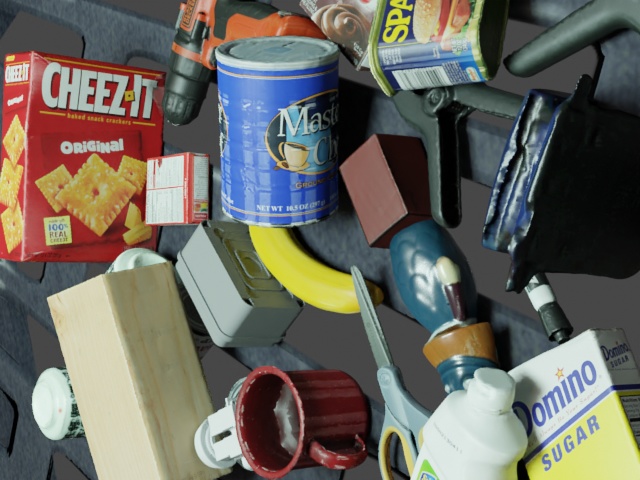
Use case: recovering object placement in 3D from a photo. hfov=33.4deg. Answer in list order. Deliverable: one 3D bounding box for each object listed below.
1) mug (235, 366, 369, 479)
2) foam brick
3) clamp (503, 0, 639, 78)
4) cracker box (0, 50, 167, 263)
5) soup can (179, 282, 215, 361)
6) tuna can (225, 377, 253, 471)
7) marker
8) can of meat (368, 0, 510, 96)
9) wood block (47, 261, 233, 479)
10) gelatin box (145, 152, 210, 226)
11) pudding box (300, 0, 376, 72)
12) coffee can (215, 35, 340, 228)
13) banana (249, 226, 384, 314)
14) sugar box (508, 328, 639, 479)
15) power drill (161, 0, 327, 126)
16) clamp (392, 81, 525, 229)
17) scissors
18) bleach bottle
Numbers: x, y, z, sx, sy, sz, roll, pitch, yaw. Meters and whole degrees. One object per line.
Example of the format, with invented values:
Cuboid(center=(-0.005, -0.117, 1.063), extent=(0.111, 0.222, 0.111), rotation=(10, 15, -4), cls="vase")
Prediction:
Cuboid(center=(-0.006, 0.156, 0.897), extent=(0.117, 0.081, 0.093), rotation=(30, 110, 47), cls="mug")
Cuboid(center=(0.059, -0.039, 0.854), extent=(0.051, 0.052, 0.078), rotation=(-42, 57, 40), cls="foam brick")
Cuboid(center=(0.212, -0.184, 0.693), extent=(0.210, 0.036, 0.164), rotation=(14, 101, 49), cls="clamp")
Cuboid(center=(-0.251, -0.083, 1.135), extent=(0.072, 0.163, 0.214), rotation=(6, 93, 48), cls="cracker box")
Cuboid(center=(-0.144, 0.097, 1.074), extent=(0.102, 0.068, 0.068), rotation=(-50, 53, 35), cls="soup can")
Cuboid(center=(-0.051, 0.169, 0.987), extent=(0.086, 0.033, 0.086), rotation=(-3, 85, 49), cls="tuna can")
Cuboid(center=(0.150, 0.022, 0.759), extent=(0.020, 0.020, 0.121), rotation=(-49, 46, 36), cls="marker")
Cuboid(center=(0.090, -0.160, 0.787), extent=(0.084, 0.057, 0.102), rotation=(-2, 61, 27), cls="can of meat")
Cuboid(center=(-0.168, 0.135, 0.997), extent=(0.091, 0.090, 0.206), rotation=(-21, 84, 40), cls="wood block")
Cuboid(center=(-0.149, -0.052, 1.117), extent=(0.089, 0.030, 0.073), rotation=(-1, 87, 52), cls="gelatin box")
Cuboid(center=(0.038, -0.207, 0.897), extent=(0.114, 0.039, 0.090), rotation=(53, 126, 37), cls="pudding box")
Cuboid(center=(-0.035, -0.093, 0.902), extent=(0.103, 0.102, 0.140), rotation=(26, 124, 47), cls="coffee can")
Cuboid(center=(-0.016, 0.014, 0.951), extent=(0.198, 0.037, 0.070), rotation=(50, 124, 38), cls="banana")
Cuboid(center=(0.185, 0.156, 0.702), extent=(0.093, 0.048, 0.176), rotation=(-39, 61, 42), cls="sugar box")
Cuboid(center=(-0.082, -0.172, 1.022), extent=(0.188, 0.057, 0.184), rotation=(37, 116, 44), cls="power drill")
Cuboid(center=(0.108, -0.107, 0.813), extent=(0.120, 0.039, 0.171), rotation=(-36, 59, 28), cls="clamp")
Cuboid(center=(0.071, 0.116, 0.846), extent=(0.096, 0.016, 0.202), rotation=(-7, 89, 44), cls="scissors")
Cuboid(center=(0.101, 0.208, 0.751), extent=(0.103, 0.067, 0.251), rotation=(38, 126, 46), cls="bleach bottle")
